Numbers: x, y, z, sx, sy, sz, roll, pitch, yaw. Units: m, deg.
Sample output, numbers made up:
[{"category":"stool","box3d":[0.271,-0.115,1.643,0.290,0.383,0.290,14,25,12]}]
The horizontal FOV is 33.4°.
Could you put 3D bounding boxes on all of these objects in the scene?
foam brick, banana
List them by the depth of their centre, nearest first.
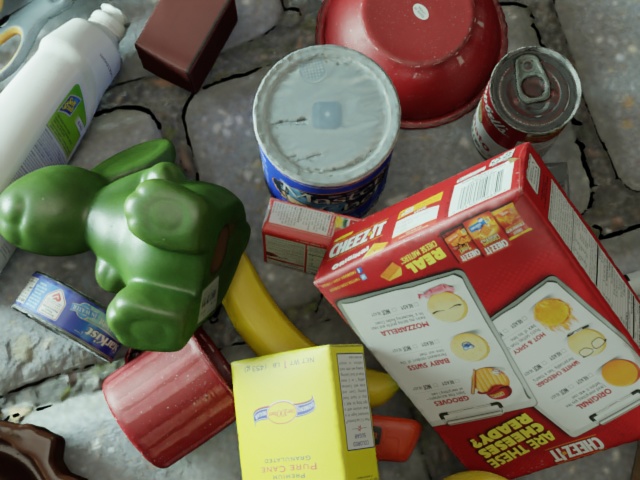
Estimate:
[{"category":"banana","box3d":[-0.017,0.074,0.824,0.198,0.037,0.069,34,85,11]},{"category":"foam brick","box3d":[-0.108,-0.169,0.868,0.051,0.053,0.078,26,78,5]}]

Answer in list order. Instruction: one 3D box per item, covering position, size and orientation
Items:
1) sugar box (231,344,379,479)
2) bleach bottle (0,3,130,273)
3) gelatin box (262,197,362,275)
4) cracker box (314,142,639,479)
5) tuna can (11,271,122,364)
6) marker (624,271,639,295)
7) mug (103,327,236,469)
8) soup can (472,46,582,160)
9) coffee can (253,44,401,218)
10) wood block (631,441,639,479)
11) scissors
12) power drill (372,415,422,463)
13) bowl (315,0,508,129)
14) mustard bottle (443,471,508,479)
[{"category":"sugar box","box3d":[-0.007,0.164,0.724,0.094,0.048,0.176,-15,75,36]},{"category":"bleach bottle","box3d":[-0.227,-0.078,0.836,0.068,0.102,0.250,27,71,10]},{"category":"gelatin box","box3d":[-0.005,0.001,0.814,0.073,0.089,0.030,14,73,3]},{"category":"cracker box","box3d":[0.126,0.057,0.730,0.164,0.072,0.213,-26,114,31]},{"category":"tuna can","box3d":[-0.186,0.058,0.805,0.086,0.086,0.033,28,77,6]},{"category":"marker","box3d":[0.200,0.047,0.839,0.121,0.020,0.020,-14,79,-3]},{"category":"mug","box3d":[-0.112,0.108,0.799,0.081,0.093,0.117,-35,50,-2]},{"category":"soup can","box3d":[0.157,-0.100,0.828,0.068,0.102,0.068,0,78,0]},{"category":"coffee can","box3d":[0.005,-0.073,0.803,0.103,0.140,0.103,0,78,0]},{"category":"wood block","box3d":[0.282,0.179,0.777,0.091,0.090,0.206,15,79,4]},{"category":"scissors","box3d":[-0.227,-0.205,0.871,0.202,0.016,0.096,-41,72,7]},{"category":"power drill","box3d":[0.027,0.222,0.784,0.184,0.057,0.187,8,78,-1]},{"category":"bowl","box3d":[0.077,-0.175,0.868,0.162,0.055,0.162,0,79,0]},{"category":"mustard bottle","box3d":[0.121,0.217,0.749,0.191,0.058,0.096,29,78,-19]}]
